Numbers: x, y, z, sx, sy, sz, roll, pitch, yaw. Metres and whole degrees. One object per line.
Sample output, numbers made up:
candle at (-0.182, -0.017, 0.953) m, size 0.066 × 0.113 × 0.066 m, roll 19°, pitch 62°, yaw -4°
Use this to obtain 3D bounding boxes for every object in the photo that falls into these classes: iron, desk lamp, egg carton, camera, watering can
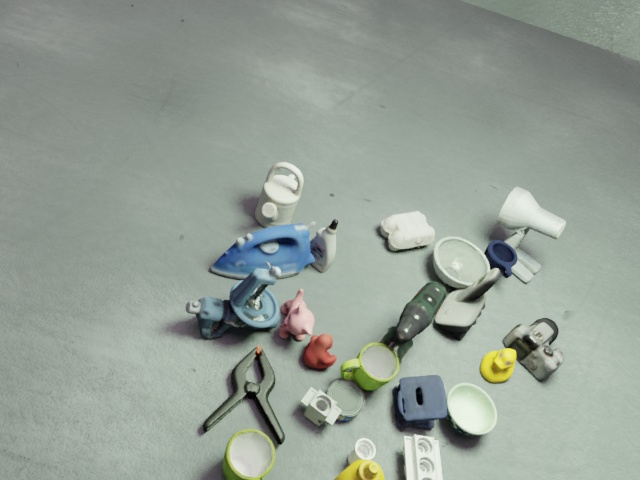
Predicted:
iron at (-0.131, 0.015, 1.385) m, size 0.259 × 0.141 × 0.118 m, roll -10°, pitch 56°, yaw -28°
desk lamp at (0.590, -0.022, 1.648) m, size 0.203 × 0.213 × 0.118 m, roll 42°, pitch 50°, yaw 15°
egg carton at (0.247, -0.023, 1.613) m, size 0.151 × 0.069 × 0.107 m, roll -10°, pitch 56°, yaw -28°
camera at (0.576, 0.264, 1.481) m, size 0.137 × 0.100 × 0.143 m, roll -26°, pitch 65°, yaw -35°
watering can at (-0.100, -0.115, 1.470) m, size 0.101 × 0.194 × 0.173 m, roll 10°, pitch 49°, yaw -13°

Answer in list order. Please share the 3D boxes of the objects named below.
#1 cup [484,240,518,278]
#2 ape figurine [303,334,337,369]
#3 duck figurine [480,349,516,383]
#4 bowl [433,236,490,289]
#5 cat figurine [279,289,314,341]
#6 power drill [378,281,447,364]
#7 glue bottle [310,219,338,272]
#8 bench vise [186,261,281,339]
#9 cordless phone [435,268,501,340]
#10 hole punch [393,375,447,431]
cup at (0.499, 0.073, 1.615) m, size 0.092 × 0.095 × 0.117 m, roll 4°, pitch 51°, yaw -18°
ape figurine at (0.003, 0.243, 1.281) m, size 0.076 × 0.092 × 0.077 m, roll -9°, pitch 56°, yaw -27°
duck figurine at (0.454, 0.298, 1.415) m, size 0.105 × 0.086 × 0.077 m, roll -23°, pitch 63°, yaw -34°
bowl at (0.377, 0.075, 1.578) m, size 0.168 × 0.074 × 0.167 m, roll 11°, pitch 49°, yaw -13°
cat figurine at (-0.048, 0.172, 1.303) m, size 0.067 × 0.117 × 0.127 m, roll 11°, pitch 49°, yaw -12°
power drill at (0.205, 0.200, 1.317) m, size 0.075 × 0.208 × 0.230 m, roll 36°, pitch 48°, yaw 11°
glue bottle at (0.013, 0.005, 1.428) m, size 0.078 × 0.173 × 0.037 m, roll 39°, pitch 49°, yaw 13°
bench vise at (-0.168, 0.136, 1.216) m, size 0.208 × 0.219 × 0.121 m, roll -16°, pitch 59°, yaw -31°
cordless phone at (0.378, 0.151, 1.440) m, size 0.094 × 0.185 × 0.148 m, roll 33°, pitch 48°, yaw 8°
hole punch at (0.220, 0.358, 1.270) m, size 0.101 × 0.091 × 0.108 m, roll 9°, pitch 49°, yaw -14°
